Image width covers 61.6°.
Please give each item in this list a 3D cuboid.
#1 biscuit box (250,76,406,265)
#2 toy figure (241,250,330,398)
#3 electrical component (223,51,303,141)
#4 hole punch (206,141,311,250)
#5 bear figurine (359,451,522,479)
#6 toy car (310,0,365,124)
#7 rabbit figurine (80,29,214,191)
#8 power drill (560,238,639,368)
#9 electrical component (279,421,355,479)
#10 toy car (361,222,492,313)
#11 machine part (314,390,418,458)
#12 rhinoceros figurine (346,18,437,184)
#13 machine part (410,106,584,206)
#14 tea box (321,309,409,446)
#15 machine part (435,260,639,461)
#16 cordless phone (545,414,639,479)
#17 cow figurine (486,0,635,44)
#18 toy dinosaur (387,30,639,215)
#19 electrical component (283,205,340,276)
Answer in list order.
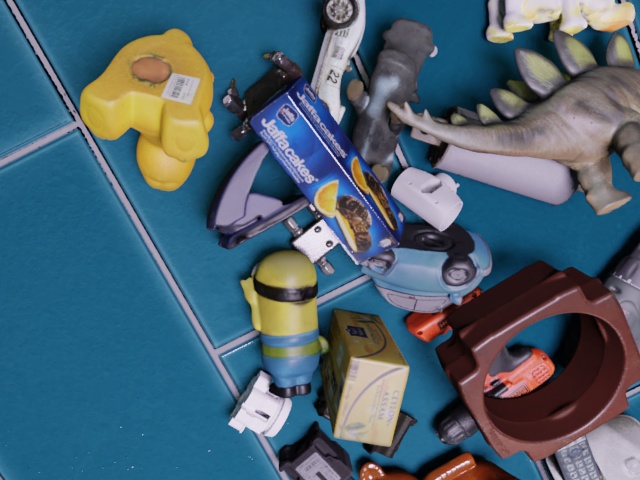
[{"bbox_3d":[0.012,-0.072,0.578,0.059,0.063,0.202,-28,110,31],"label":"biscuit box"},{"bbox_3d":[-0.035,0.101,0.660,0.082,0.089,0.180,-5,90,-49],"label":"toy figure"},{"bbox_3d":[-0.068,-0.169,0.621,0.102,0.078,0.045,-29,132,26],"label":"electrical component"},{"bbox_3d":[-0.084,-0.050,0.616,0.116,0.142,0.092,-34,104,-12],"label":"hole punch"},{"bbox_3d":[0.157,0.351,0.712,0.196,0.132,0.120,-2,96,-11],"label":"bear figurine"},{"bbox_3d":[0.013,-0.196,0.622,0.056,0.073,0.201,16,99,-4],"label":"toy car"},{"bbox_3d":[-0.176,-0.132,0.589,0.122,0.173,0.162,4,56,-7],"label":"rabbit figurine"},{"bbox_3d":[0.453,0.122,0.717,0.207,0.086,0.232,35,98,-14],"label":"power drill"},{"bbox_3d":[0.006,0.316,0.731,0.075,0.048,0.119,-37,100,3],"label":"electrical component"},{"bbox_3d":[0.124,0.040,0.664,0.162,0.109,0.102,2,118,3],"label":"toy car"},{"bbox_3d":[0.057,0.242,0.727,0.139,0.039,0.084,31,102,-11],"label":"machine part"},{"bbox_3d":[0.079,-0.154,0.620,0.073,0.112,0.190,24,113,19],"label":"rhinoceros figurine"},{"bbox_3d":[0.226,-0.101,0.656,0.243,0.079,0.079,15,99,-8],"label":"machine part"},{"bbox_3d":[0.047,0.155,0.642,0.068,0.170,0.098,11,101,-6],"label":"tea box"},{"bbox_3d":[0.255,0.142,0.632,0.201,0.087,0.201,-32,114,3],"label":"machine part"},{"bbox_3d":[0.373,0.264,0.735,0.147,0.089,0.184,-23,99,0],"label":"cordless phone"},{"bbox_3d":[0.285,-0.287,0.634,0.167,0.068,0.098,-3,94,-5],"label":"cow figurine"},{"bbox_3d":[0.293,-0.131,0.592,0.471,0.105,0.199,-14,63,-29],"label":"toy dinosaur"},{"bbox_3d":[-0.001,-0.002,0.683,0.063,0.021,0.094,-37,101,2],"label":"electrical component"}]
